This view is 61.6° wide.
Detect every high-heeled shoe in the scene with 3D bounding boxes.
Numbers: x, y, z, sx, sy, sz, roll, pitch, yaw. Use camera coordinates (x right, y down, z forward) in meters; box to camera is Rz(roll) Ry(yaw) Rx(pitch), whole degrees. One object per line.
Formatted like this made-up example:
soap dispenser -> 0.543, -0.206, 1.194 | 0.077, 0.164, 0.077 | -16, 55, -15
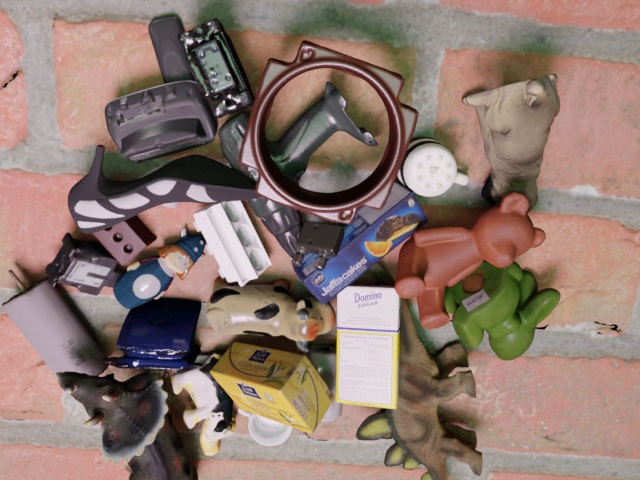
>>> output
high-heeled shoe -> -0.216, -0.046, 0.740 | 0.249, 0.086, 0.145 | 14, 123, -11

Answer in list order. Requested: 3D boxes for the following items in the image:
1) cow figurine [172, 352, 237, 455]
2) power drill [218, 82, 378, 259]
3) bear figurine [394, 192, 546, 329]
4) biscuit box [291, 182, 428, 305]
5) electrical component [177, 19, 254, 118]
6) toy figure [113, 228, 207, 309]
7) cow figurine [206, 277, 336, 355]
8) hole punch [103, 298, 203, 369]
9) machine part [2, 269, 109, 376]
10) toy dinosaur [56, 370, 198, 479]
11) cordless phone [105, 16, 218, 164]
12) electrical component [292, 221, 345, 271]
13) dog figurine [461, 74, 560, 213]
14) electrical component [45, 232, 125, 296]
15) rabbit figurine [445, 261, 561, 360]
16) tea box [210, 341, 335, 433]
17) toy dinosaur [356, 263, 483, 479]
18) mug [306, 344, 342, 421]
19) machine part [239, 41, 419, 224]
cow figurine -> -0.173, 0.266, 0.878 | 0.098, 0.068, 0.167 | -17, 105, -3
power drill -> -0.020, -0.109, 0.779 | 0.207, 0.086, 0.232 | -34, 103, 14
bear figurine -> 0.212, 0.027, 0.748 | 0.196, 0.132, 0.120 | -18, 130, 25
biscuit box -> 0.057, 0.003, 0.786 | 0.203, 0.059, 0.062 | -39, 123, -3
electrical component -> -0.132, -0.223, 0.711 | 0.058, 0.134, 0.114 | -25, 105, 3
toy figure -> -0.238, 0.045, 0.816 | 0.154, 0.058, 0.064 | -35, 143, 0
cow figurine -> -0.073, 0.109, 0.805 | 0.195, 0.127, 0.085 | 3, 108, 0
hole punch -> -0.242, 0.143, 0.821 | 0.142, 0.116, 0.092 | 6, 97, -3
machine part -> -0.406, 0.147, 0.832 | 0.079, 0.079, 0.243 | -28, 103, 6
toy dinosaur -> -0.250, 0.344, 0.822 | 0.131, 0.192, 0.404 | -22, 107, -13
cordless phone -> -0.234, -0.211, 0.751 | 0.147, 0.089, 0.184 | -14, 94, 4
electrical component -> -0.002, -0.002, 0.752 | 0.063, 0.021, 0.094 | 10, 66, 26
dog figurine -> 0.276, -0.118, 0.735 | 0.121, 0.172, 0.190 | -12, 98, 13
electrical component -> -0.341, 0.042, 0.817 | 0.119, 0.048, 0.074 | 17, 112, -47
rabbit figurine -> 0.283, 0.110, 0.839 | 0.159, 0.121, 0.170 | -39, 121, 2
tea box -> -0.073, 0.216, 0.803 | 0.068, 0.170, 0.098 | -50, 121, -32
toy dinosaur -> 0.145, 0.232, 0.857 | 0.199, 0.105, 0.470 | -9, 94, 5
mug -> 0.000, 0.226, 0.853 | 0.081, 0.109, 0.107 | 4, 94, -6
machine part -> 0.010, -0.134, 0.687 | 0.201, 0.087, 0.200 | 19, 106, -4
